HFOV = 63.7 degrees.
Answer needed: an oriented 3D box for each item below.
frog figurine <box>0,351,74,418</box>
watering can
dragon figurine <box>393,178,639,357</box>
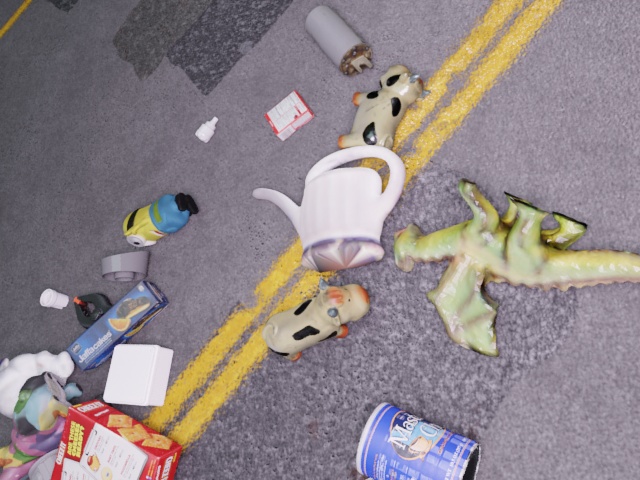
[{"bbox_3d":[-0.594,0.301,1.075,0.159,0.124,0.137,-11,97,14],"label":"frog figurine"},{"bbox_3d":[0.003,-0.047,0.934,0.345,0.103,0.228,-15,62,35],"label":"watering can"},{"bbox_3d":[0.276,0.057,0.762,0.415,0.122,0.241,33,103,36],"label":"dragon figurine"}]
